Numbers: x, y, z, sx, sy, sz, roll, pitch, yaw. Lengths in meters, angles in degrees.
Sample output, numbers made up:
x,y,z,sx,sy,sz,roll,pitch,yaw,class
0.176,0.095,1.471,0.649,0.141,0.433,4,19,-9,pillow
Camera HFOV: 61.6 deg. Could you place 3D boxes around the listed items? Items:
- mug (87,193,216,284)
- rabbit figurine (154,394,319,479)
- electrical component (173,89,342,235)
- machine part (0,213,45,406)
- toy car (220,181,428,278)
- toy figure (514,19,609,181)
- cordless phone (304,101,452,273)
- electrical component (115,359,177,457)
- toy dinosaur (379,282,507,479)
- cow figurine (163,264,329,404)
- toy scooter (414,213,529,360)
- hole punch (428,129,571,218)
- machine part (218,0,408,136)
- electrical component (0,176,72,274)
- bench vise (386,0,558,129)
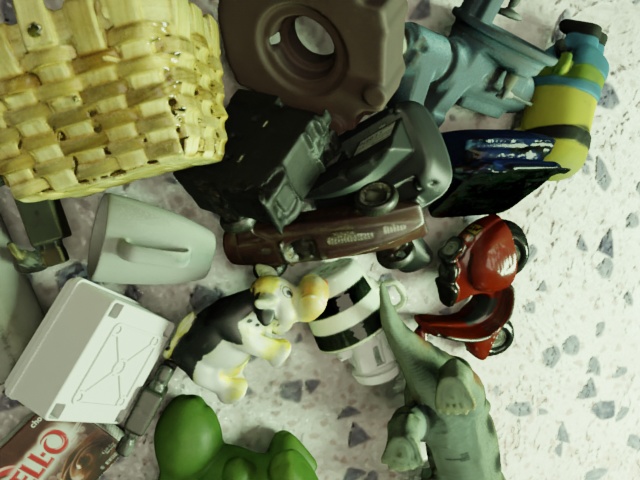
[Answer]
x,y,z,sx,sy,sz,roll,pitch,yaw,class
-0.150,0.005,0.499,0.107,0.110,0.080,10,89,-32,mug
-0.106,0.239,0.559,0.170,0.121,0.159,42,92,-1,rabbit figurine
-0.065,-0.076,0.496,0.115,0.134,0.058,-59,149,-24,electrical component
-0.299,0.038,0.468,0.079,0.079,0.243,-21,104,-14,machine part
-0.001,-0.002,0.513,0.202,0.053,0.089,-5,133,20,toy car
0.278,-0.157,0.615,0.082,0.089,0.180,20,95,-14,toy figure
0.084,-0.036,0.552,0.184,0.147,0.089,45,39,-26,cordless phone
-0.171,0.165,0.533,0.021,0.063,0.094,27,79,-6,electrical component
0.144,0.215,0.593,0.131,0.192,0.404,-11,97,12,toy dinosaur
-0.072,0.078,0.522,0.098,0.068,0.167,37,110,-22,cow figurine
0.167,0.063,0.618,0.135,0.075,0.183,-9,111,-20,toy scooter
0.176,-0.086,0.578,0.142,0.115,0.092,-1,71,-17,hole punch
-0.008,-0.178,0.477,0.179,0.179,0.056,45,51,-19,machine part
-0.254,-0.024,0.471,0.045,0.078,0.102,-19,103,-17,electrical component
0.162,-0.222,0.534,0.223,0.129,0.240,12,122,-26,bench vise
